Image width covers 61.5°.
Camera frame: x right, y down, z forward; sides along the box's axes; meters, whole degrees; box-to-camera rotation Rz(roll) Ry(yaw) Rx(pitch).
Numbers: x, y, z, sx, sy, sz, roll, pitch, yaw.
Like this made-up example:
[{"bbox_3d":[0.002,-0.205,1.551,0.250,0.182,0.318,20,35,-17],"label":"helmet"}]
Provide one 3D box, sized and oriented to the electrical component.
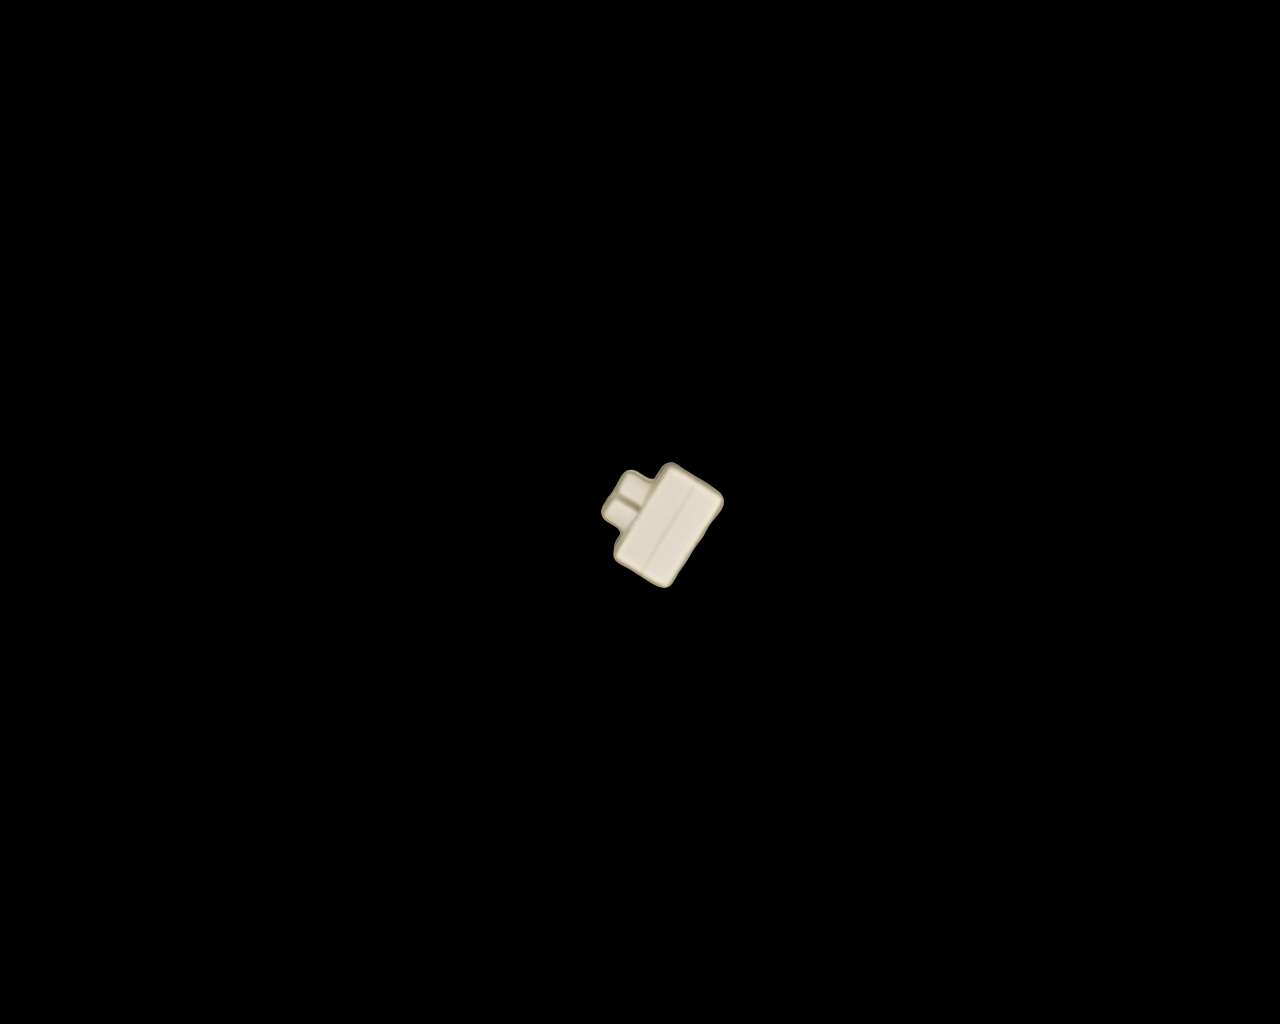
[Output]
[{"bbox_3d":[0.001,-0.003,0.650,0.077,0.065,0.047,32,4,-2],"label":"electrical component"}]
